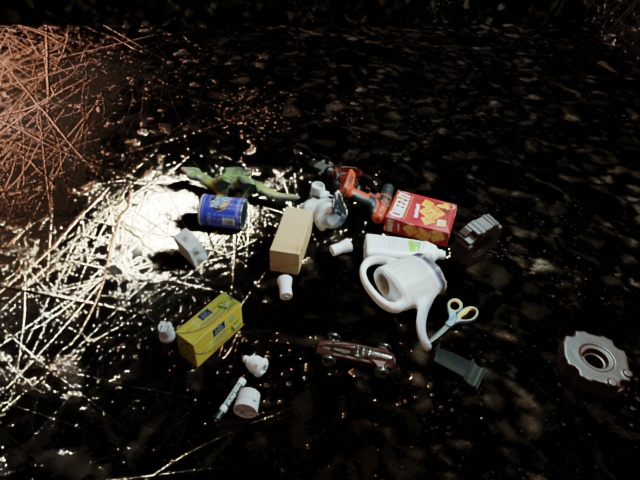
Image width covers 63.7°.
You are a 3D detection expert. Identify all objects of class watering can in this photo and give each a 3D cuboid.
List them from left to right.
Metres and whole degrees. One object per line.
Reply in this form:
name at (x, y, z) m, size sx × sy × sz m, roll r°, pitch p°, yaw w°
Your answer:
watering can at (0.260, 0.150, 1.441) m, size 0.226 × 0.101 × 0.354 m, roll -19°, pitch 46°, yaw -24°

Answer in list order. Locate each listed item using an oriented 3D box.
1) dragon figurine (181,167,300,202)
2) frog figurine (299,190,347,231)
dragon figurine at (-0.283, -0.207, 1.817) m, size 0.410 × 0.119 × 0.248 m, roll 5°, pitch 33°, yaw -11°
frog figurine at (0.005, -0.086, 1.714) m, size 0.158 × 0.121 × 0.141 m, roll -22°, pitch 44°, yaw 26°
